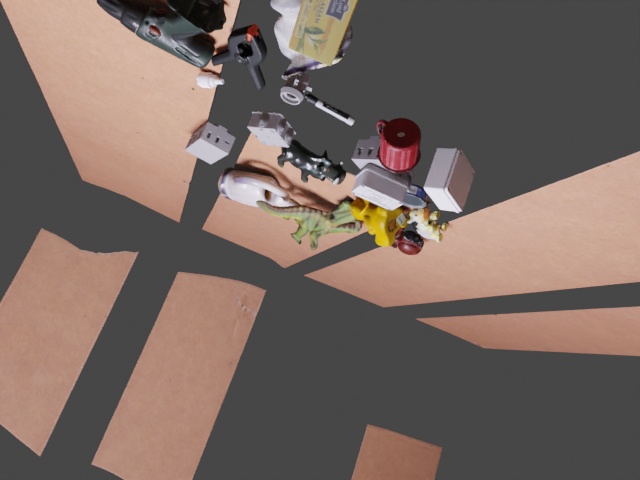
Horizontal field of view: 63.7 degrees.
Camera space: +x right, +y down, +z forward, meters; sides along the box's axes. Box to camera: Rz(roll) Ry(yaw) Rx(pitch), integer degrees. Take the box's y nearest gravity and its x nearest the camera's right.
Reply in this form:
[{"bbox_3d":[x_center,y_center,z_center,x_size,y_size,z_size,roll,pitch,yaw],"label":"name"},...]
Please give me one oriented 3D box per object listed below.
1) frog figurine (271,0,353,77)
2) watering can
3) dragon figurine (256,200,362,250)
[{"bbox_3d":[-0.022,-0.356,0.819,0.138,0.124,0.157,12,128,51],"label":"frog figurine"},{"bbox_3d":[-0.195,-0.152,1.690,0.225,0.105,0.344,14,172,17],"label":"watering can"},{"bbox_3d":[0.005,-0.083,1.644,0.241,0.124,0.406,-24,153,22],"label":"dragon figurine"}]
